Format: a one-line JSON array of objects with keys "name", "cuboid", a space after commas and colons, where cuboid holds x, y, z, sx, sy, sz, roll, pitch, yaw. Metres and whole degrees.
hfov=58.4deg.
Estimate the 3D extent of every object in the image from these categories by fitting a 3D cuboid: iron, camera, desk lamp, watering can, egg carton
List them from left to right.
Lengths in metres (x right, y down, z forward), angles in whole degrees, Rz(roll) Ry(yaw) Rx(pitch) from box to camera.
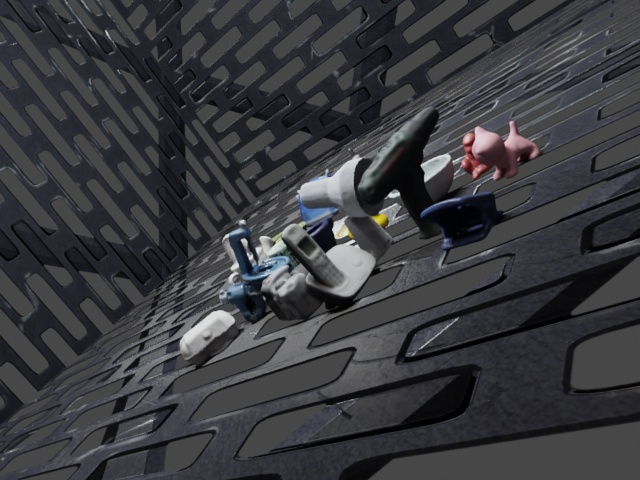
[{"name": "egg carton", "cuboid": [-0.269, 0.235, 1.385, 0.150, 0.069, 0.107, -39, 12, -14]}, {"name": "watering can", "cuboid": [-0.183, 0.059, 1.521, 0.100, 0.194, 0.173, -29, 14, 29]}, {"name": "camera", "cuboid": [-0.047, 0.095, 1.230, 0.137, 0.101, 0.143, -42, 14, -27]}, {"name": "iron", "cuboid": [-0.009, -0.139, 1.928, 0.257, 0.141, 0.119, -24, 17, 45]}, {"name": "desk lamp", "cuboid": [0.064, -0.052, 1.214, 0.202, 0.214, 0.118, -25, 16, 42]}]

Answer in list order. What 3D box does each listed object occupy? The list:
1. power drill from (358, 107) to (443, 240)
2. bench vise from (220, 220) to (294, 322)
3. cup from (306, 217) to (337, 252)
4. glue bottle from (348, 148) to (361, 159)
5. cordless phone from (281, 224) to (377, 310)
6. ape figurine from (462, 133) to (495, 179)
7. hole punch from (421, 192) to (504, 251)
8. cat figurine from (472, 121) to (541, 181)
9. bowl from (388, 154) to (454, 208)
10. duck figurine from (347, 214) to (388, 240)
[{"name": "power drill", "cuboid": [0.193, -0.118, 1.122, 0.230, 0.208, 0.075, -39, 13, -16]}, {"name": "bench vise", "cuboid": [-0.167, 0.076, 1.349, 0.207, 0.220, 0.121, -36, 12, 0]}, {"name": "cup", "cuboid": [0.013, 0.005, 1.423, 0.091, 0.095, 0.118, -21, 19, 49]}, {"name": "glue bottle", "cuboid": [0.135, -0.197, 1.674, 0.078, 0.173, 0.037, -44, 15, -32]}, {"name": "cordless phone", "cuboid": [0.014, 0.028, 1.112, 0.094, 0.185, 0.148, -25, 16, 41]}, {"name": "ape figurine", "cuboid": [0.346, -0.193, 1.268, 0.077, 0.092, 0.076, -20, 20, 51]}, {"name": "hole punch", "cuboid": [0.244, -0.047, 0.992, 0.108, 0.091, 0.101, -21, 19, 49]}, {"name": "cat figurine", "cuboid": [0.358, -0.185, 1.142, 0.128, 0.118, 0.067, -39, 13, -14]}, {"name": "bowl", "cuboid": [0.244, -0.120, 1.313, 0.167, 0.075, 0.167, -34, 12, 9]}, {"name": "duck figurine", "cuboid": [0.105, -0.053, 1.413, 0.104, 0.086, 0.077, -32, 13, 18]}]
